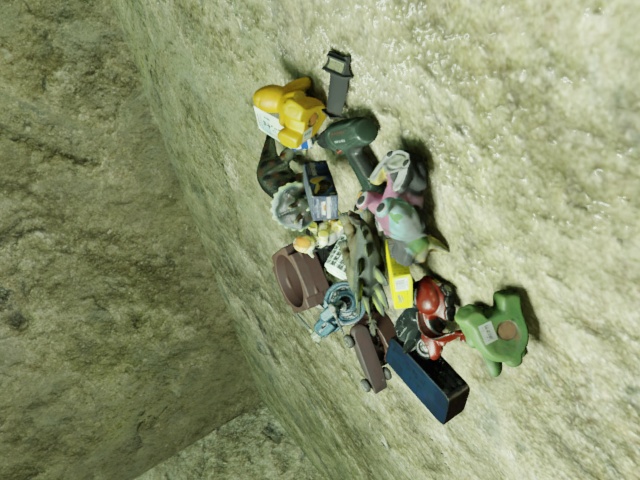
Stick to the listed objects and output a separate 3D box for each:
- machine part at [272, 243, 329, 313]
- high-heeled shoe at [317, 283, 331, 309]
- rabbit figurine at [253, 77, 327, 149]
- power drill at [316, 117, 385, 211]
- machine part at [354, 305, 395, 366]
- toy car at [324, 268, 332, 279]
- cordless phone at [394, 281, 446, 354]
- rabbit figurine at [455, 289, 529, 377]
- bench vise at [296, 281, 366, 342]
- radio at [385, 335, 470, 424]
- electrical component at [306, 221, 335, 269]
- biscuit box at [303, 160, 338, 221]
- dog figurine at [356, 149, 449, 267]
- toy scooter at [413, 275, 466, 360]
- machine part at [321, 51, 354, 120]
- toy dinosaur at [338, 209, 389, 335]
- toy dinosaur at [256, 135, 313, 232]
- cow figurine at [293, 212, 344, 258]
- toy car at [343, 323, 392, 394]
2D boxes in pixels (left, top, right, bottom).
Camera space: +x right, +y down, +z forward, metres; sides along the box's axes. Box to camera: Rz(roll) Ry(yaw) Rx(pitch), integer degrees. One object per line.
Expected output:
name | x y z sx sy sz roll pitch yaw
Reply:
machine part | -0.059 0.112 1.637 0.201 0.087 0.201 -35 75 63
high-heeled shoe | 0.034 0.159 1.672 0.249 0.086 0.145 46 148 29
rabbit figurine | -0.074 -0.324 1.276 0.173 0.162 0.121 28 146 20
power drill | 0.079 -0.174 1.221 0.232 0.086 0.207 -14 95 67
machine part | 0.164 0.271 1.534 0.180 0.056 0.179 47 152 36
toy car | -0.028 0.071 1.741 0.202 0.056 0.073 29 146 56
cordless phone | 0.215 0.169 1.304 0.146 0.089 0.184 106 145 -60
rabbit figurine | 0.330 0.170 1.026 0.159 0.121 0.170 57 176 -2
bench vise | 0.039 0.194 1.453 0.129 0.224 0.240 56 -171 10
radio | 0.267 0.336 1.357 0.230 0.073 0.131 45 151 34
electrical component | 0.011 0.016 1.591 0.134 0.058 0.114 48 156 34
biscuit box | 0.000 -0.119 1.241 0.203 0.059 0.062 -104 10 -58
dog figurine | 0.187 -0.053 1.083 0.219 0.191 0.109 37 171 -35
toy scooter | 0.261 0.167 1.152 0.135 0.075 0.183 -9 84 55
machine part | 0.035 -0.333 1.166 0.084 0.039 0.138 31 127 40
toy dinosaur | 0.106 0.079 1.272 0.470 0.105 0.198 70 -168 -58
toy dinosaur | -0.098 -0.167 1.455 0.405 0.192 0.131 45 150 35
cow figurine | -0.005 -0.005 1.455 0.068 0.167 0.098 47 152 23
toy car | 0.130 0.322 1.472 0.053 0.089 0.202 1 114 62
